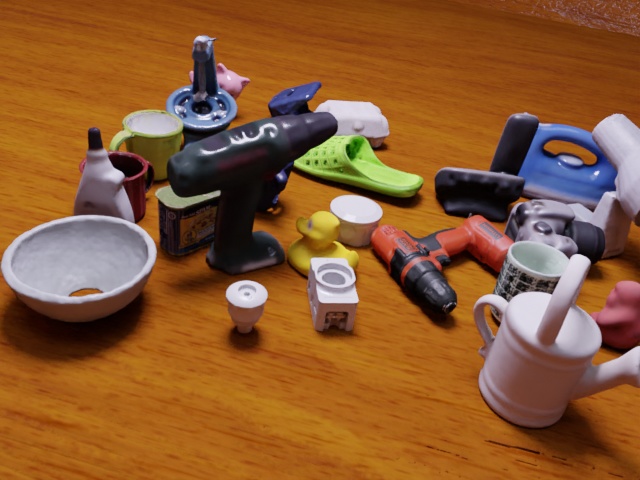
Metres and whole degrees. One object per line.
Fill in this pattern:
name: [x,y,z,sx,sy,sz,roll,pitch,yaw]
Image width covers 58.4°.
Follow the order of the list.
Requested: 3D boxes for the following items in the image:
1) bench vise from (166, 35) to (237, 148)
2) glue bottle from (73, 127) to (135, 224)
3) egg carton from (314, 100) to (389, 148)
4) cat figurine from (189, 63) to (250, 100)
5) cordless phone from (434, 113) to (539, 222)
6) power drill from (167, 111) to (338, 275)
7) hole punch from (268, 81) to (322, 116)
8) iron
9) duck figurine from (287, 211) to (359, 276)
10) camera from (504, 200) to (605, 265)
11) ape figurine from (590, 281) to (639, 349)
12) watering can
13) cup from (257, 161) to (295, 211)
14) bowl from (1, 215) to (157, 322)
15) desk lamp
bench vise: [-0.216,-0.266,1.015,0.122,0.220,0.207,-6,37,-20]
glue bottle: [-0.286,-0.066,0.751,0.078,0.173,0.037,10,34,1]
egg carton: [0.063,-0.237,1.170,0.150,0.069,0.107,0,35,-13]
cat figurine: [-0.211,-0.308,1.167,0.127,0.118,0.067,16,35,10]
cordless phone: [0.282,-0.135,0.972,0.147,0.185,0.094,6,34,-5]
power drill: [-0.086,-0.064,0.762,0.230,0.208,0.075,-14,40,-30]
hole punch: [-0.053,-0.288,1.199,0.101,0.091,0.109,14,35,7]
iron: [0.474,-0.147,1.072,0.258,0.141,0.119,15,35,9]
duck figurine: [0.007,0.003,0.796,0.104,0.086,0.078,21,36,17]
camera: [0.363,0.001,0.868,0.137,0.101,0.143,7,34,-2]
ape figurine: [0.394,0.092,0.752,0.078,0.092,0.076,-11,39,-27]
watering can: [0.252,0.103,0.612,0.172,0.194,0.101,15,35,8]
cup: [-0.083,-0.089,0.900,0.092,0.095,0.117,-11,39,-27]
bowl: [-0.279,0.044,0.680,0.167,0.075,0.167,6,34,-4]
desk lamp: [0.471,-0.075,0.903,0.118,0.213,0.202,-7,37,-22]
